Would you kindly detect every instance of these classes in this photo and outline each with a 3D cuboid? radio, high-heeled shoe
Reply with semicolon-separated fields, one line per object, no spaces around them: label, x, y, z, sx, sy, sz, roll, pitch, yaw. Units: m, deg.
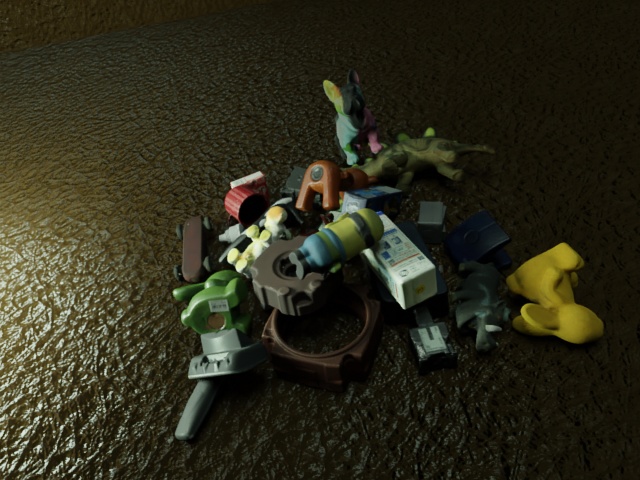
radio;0.167;0.064;1.108;0.131;0.073;0.230;-13;39;-3
high-heeled shoe;-0.147;-0.030;1.278;0.249;0.086;0.145;-25;35;-19

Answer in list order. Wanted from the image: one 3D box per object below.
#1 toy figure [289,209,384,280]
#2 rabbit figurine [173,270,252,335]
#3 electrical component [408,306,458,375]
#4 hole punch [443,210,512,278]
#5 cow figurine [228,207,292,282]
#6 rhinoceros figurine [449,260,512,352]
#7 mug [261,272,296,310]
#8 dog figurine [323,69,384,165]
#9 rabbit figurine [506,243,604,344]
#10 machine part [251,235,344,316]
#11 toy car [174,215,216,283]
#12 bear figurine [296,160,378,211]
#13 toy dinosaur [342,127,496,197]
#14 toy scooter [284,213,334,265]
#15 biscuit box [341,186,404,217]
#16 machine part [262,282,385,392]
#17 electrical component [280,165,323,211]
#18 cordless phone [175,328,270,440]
toy figure;0.035;0.008;0.970;0.180;0.082;0.089;-27;14;-21
rabbit figurine;-0.211;0.126;1.103;0.159;0.121;0.170;-14;22;5
electrical component;0.198;0.181;0.983;0.075;0.047;0.119;-13;40;-5
hole punch;0.331;0.010;1.128;0.116;0.092;0.142;-19;45;-6
cow figurine;-0.116;0.012;1.171;0.068;0.098;0.167;31;78;40
rhinoceros figurine;0.302;0.124;1.013;0.112;0.073;0.190;7;46;12
mug;-0.078;0.093;1.127;0.107;0.080;0.109;-13;4;-13
dog figurine;0.077;-0.317;1.361;0.108;0.219;0.192;-21;26;-1
rabbit figurine;0.430;0.113;0.973;0.162;0.121;0.173;-22;61;-10
machine part;-0.045;0.062;1.032;0.179;0.055;0.179;-6;39;5
toy car;-0.292;0.020;1.262;0.089;0.053;0.202;-19;44;5
bear figurine;0.047;-0.119;1.290;0.120;0.195;0.132;3;83;36
toy dinosaur;0.210;-0.202;1.391;0.472;0.104;0.199;-7;33;10
toy scooter;-0.002;-0.004;1.202;0.184;0.075;0.135;-27;33;6
biscuit box;0.122;-0.082;1.226;0.059;0.062;0.202;19;19;28
machine part;0.008;0.169;1.006;0.201;0.087;0.201;7;42;20
electrical component;-0.025;-0.142;1.396;0.115;0.058;0.134;10;44;18
cordless phone;-0.180;0.253;0.926;0.147;0.088;0.184;-17;39;41
